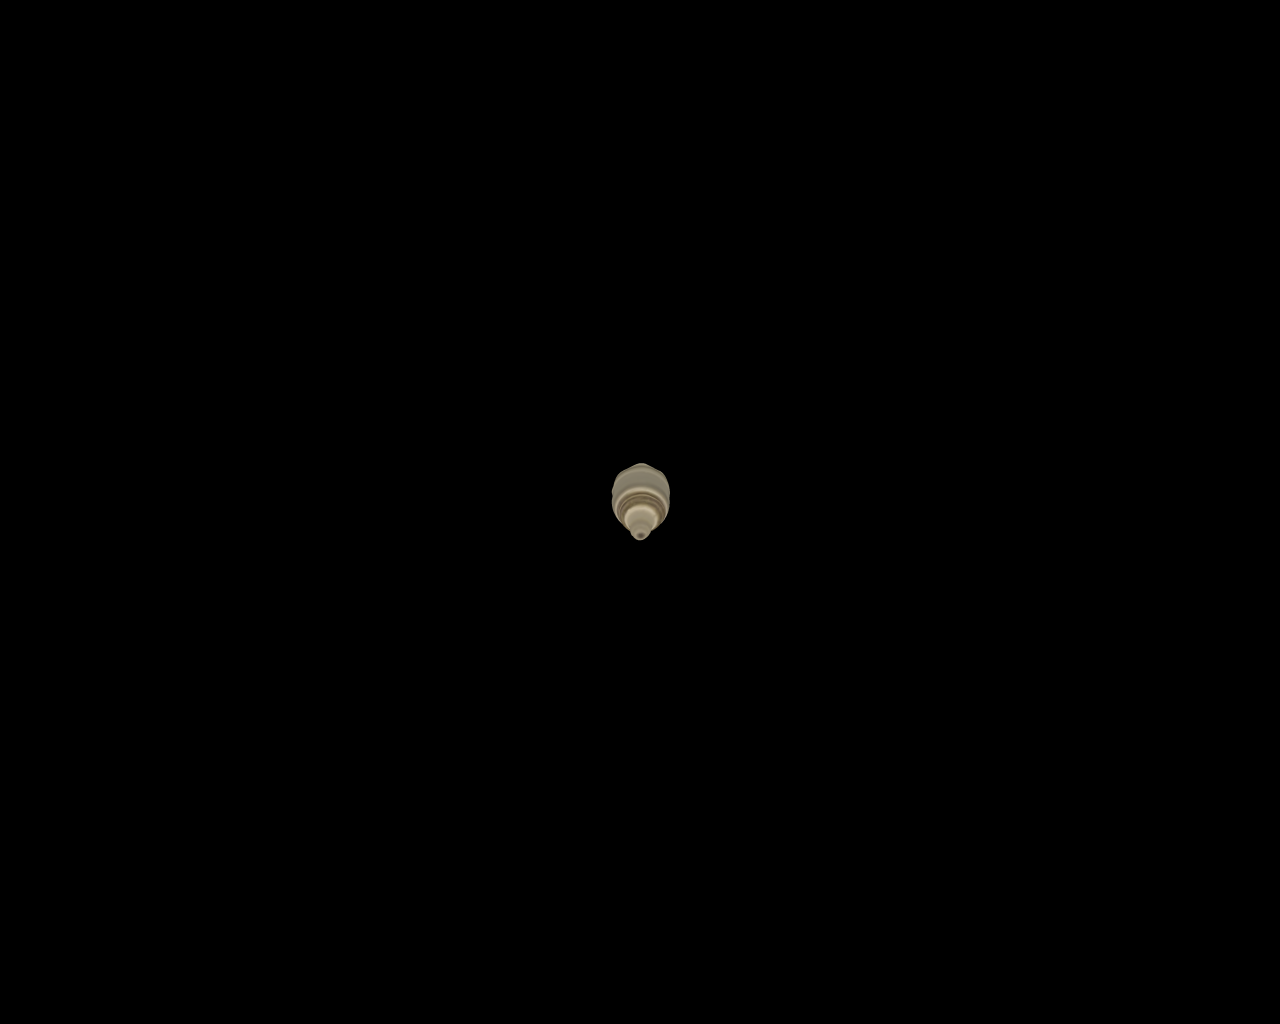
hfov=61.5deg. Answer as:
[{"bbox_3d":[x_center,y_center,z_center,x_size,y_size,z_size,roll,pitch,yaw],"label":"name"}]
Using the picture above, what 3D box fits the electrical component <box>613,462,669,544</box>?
[{"bbox_3d":[0.001,-0.003,0.650,0.035,0.035,0.061,0,33,0],"label":"electrical component"}]
